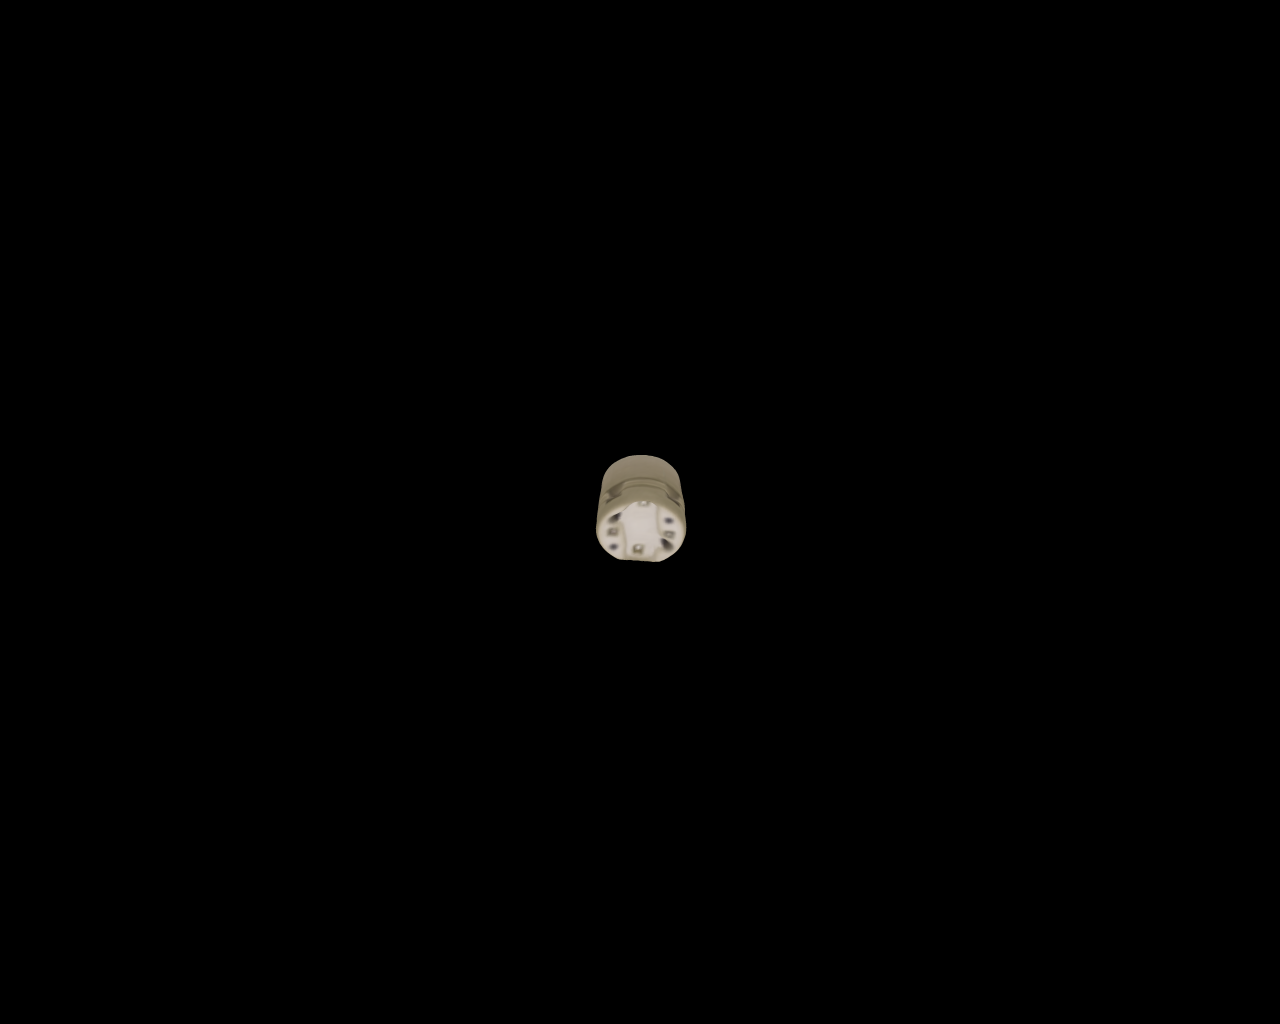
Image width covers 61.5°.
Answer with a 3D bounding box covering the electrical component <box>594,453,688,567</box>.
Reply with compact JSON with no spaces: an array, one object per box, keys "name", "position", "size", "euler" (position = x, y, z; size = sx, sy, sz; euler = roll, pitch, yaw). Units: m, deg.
[{"name":"electrical component","position":[0.001,-0.003,0.650],"size":[0.055,0.055,0.047],"euler":[0,44,0]}]
